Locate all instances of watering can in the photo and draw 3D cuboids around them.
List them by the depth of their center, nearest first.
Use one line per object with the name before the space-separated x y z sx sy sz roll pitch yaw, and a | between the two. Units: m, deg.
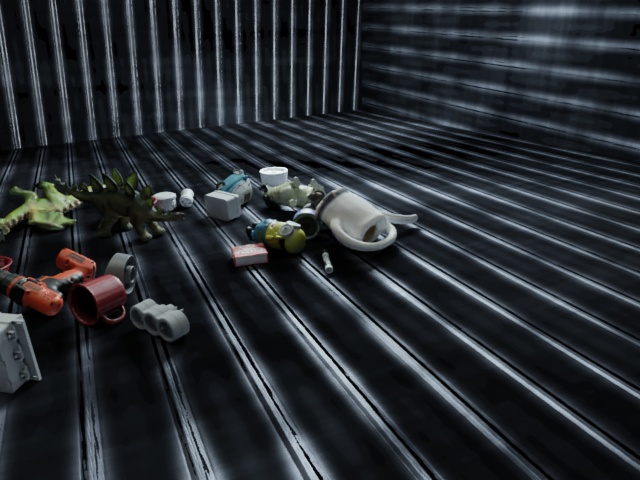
watering can | 0.128 -0.062 1.453 0.226 0.102 0.351 36 32 21

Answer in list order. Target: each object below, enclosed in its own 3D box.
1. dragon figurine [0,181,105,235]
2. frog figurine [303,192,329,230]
dragon figurine | -0.870 -0.093 1.694 0.413 0.119 0.247 -16 42 -29
frog figurine | 0.005 -0.079 1.579 0.138 0.124 0.157 -19 -10 -19
